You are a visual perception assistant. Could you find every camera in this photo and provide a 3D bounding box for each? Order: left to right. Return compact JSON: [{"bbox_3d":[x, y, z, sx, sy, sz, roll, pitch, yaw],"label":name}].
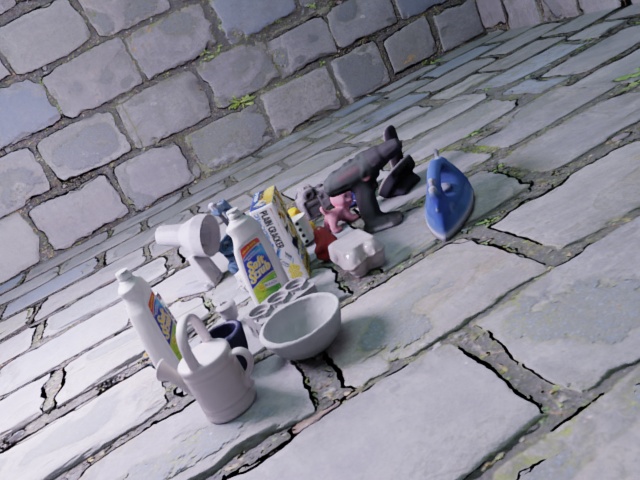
[{"bbox_3d":[-0.024,-0.141,1.842,0.143,0.101,0.136,-29,20,-10],"label":"camera"}]

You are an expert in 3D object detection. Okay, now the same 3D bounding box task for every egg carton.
[{"bbox_3d":[0.083,0.030,1.326,0.107,0.069,0.150,-30,20,-12],"label":"egg carton"}]

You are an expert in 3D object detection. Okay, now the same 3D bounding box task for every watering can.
[{"bbox_3d":[-0.205,0.220,1.005,0.173,0.194,0.100,-27,20,-5],"label":"watering can"}]

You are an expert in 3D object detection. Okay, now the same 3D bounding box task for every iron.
[{"bbox_3d":[0.284,-0.115,1.342,0.118,0.142,0.258,-17,21,23],"label":"iron"}]

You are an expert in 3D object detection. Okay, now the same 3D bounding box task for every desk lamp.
[{"bbox_3d":[-0.359,0.039,1.622,0.202,0.214,0.118,-16,22,25],"label":"desk lamp"}]

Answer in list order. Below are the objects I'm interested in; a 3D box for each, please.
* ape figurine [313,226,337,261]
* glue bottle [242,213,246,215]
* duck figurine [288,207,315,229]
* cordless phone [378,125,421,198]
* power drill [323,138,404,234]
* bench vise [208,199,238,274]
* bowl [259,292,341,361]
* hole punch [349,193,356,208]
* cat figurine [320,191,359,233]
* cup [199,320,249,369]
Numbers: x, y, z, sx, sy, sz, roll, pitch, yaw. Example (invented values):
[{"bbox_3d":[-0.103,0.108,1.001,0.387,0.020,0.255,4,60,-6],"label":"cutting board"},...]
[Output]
[{"bbox_3d":[0.013,0.005,1.439,0.078,0.092,0.076,-34,21,-23],"label":"ape figurine"},{"bbox_3d":[-0.173,0.002,1.553,0.078,0.173,0.037,-12,24,33],"label":"glue bottle"},{"bbox_3d":[-0.065,-0.055,1.695,0.078,0.086,0.104,-33,21,-21],"label":"duck figurine"},{"bbox_3d":[0.204,-0.228,1.660,0.093,0.185,0.148,-9,26,39],"label":"cordless phone"},{"bbox_3d":[0.134,-0.131,1.464,0.229,0.209,0.075,-19,21,18],"label":"power drill"},{"bbox_3d":[-0.237,-0.035,1.652,0.121,0.220,0.207,-18,21,21],"label":"bench vise"},{"bbox_3d":[-0.026,0.175,1.082,0.167,0.075,0.167,-22,20,9],"label":"bowl"},{"bbox_3d":[0.108,-0.164,1.756,0.101,0.091,0.108,-24,20,4],"label":"hole punch"},{"bbox_3d":[0.050,-0.098,1.619,0.128,0.118,0.067,-37,23,-29],"label":"cat figurine"},{"bbox_3d":[-0.184,0.226,1.114,0.091,0.095,0.118,-1,31,49],"label":"cup"}]
